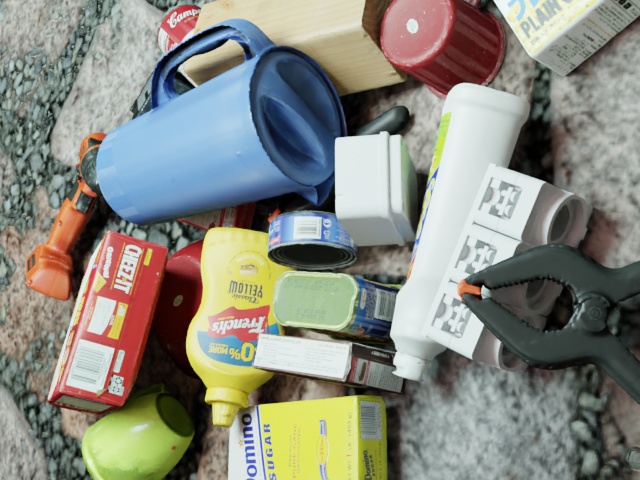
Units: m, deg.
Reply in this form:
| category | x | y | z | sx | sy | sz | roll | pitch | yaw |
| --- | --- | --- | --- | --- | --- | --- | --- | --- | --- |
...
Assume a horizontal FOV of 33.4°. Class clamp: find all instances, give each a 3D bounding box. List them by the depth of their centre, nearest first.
| category | x | y | z | sx | sy | sz | roll | pitch | yaw |
| --- | --- | --- | --- | --- | --- | --- | --- | --- | --- |
| clamp | 0.210 | 0.047 | 0.798 | 0.210 | 0.036 | 0.164 | 18 | 85 | 7 |
| clamp | 0.000 | -0.088 | 1.058 | 0.171 | 0.039 | 0.120 | -48 | 43 | 2 |

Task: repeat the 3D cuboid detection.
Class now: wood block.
| category | x | y | z | sx | sy | sz | roll | pitch | yaw |
| --- | --- | --- | --- | --- | --- | --- | --- | --- | --- |
| wood block | -0.020 | -0.195 | 1.052 | 0.206 | 0.090 | 0.090 | -8 | 56 | 32 |

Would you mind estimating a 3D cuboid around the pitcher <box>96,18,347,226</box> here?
| category | x | y | z | sx | sy | sz | roll | pitch | yaw |
| --- | --- | --- | --- | --- | --- | --- | --- | --- | --- |
| pitcher | -0.107 | -0.099 | 1.033 | 0.243 | 0.144 | 0.149 | -14 | 62 | 39 |

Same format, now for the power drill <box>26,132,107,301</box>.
| category | x | y | z | sx | sy | sz | roll | pitch | yaw |
| --- | --- | --- | --- | --- | --- | --- | --- | --- | --- |
| power drill | -0.280 | -0.027 | 1.241 | 0.188 | 0.057 | 0.184 | -62 | 19 | 9 |

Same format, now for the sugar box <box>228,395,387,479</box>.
| category | x | y | z | sx | sy | sz | roll | pitch | yaw |
| --- | --- | --- | --- | --- | --- | --- | --- | --- | --- |
| sugar box | -0.015 | 0.197 | 0.990 | 0.177 | 0.048 | 0.093 | -14 | 70 | 42 |

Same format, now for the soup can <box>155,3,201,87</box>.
| category | x | y | z | sx | sy | sz | roll | pitch | yaw |
| --- | --- | --- | --- | --- | --- | --- | --- | --- | --- |
| soup can | -0.131 | -0.212 | 1.193 | 0.068 | 0.068 | 0.102 | -55 | 51 | 15 |

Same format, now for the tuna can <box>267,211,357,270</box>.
| category | x | y | z | sx | sy | sz | roll | pitch | yaw |
| --- | --- | --- | --- | --- | --- | --- | --- | --- | --- |
| tuna can | -0.007 | 0.001 | 1.015 | 0.086 | 0.086 | 0.034 | -12 | 67 | 38 |

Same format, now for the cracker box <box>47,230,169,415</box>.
| category | x | y | z | sx | sy | sz | roll | pitch | yaw |
| --- | --- | --- | --- | --- | --- | --- | --- | --- | --- |
| cracker box | -0.224 | 0.094 | 1.113 | 0.214 | 0.072 | 0.164 | 146 | 139 | -70 |

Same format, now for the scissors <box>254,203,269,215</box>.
| category | x | y | z | sx | sy | sz | roll | pitch | yaw |
| --- | --- | --- | --- | --- | --- | --- | --- | --- | --- |
| scissors | -0.124 | -0.067 | 1.184 | 0.202 | 0.016 | 0.096 | -4 | 76 | 39 |

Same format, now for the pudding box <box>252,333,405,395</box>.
| category | x | y | z | sx | sy | sz | roll | pitch | yaw |
| --- | --- | --- | --- | --- | --- | --- | --- | --- | --- |
| pudding box | 0.009 | 0.112 | 0.973 | 0.114 | 0.089 | 0.039 | 0 | 77 | 40 |

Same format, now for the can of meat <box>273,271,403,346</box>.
| category | x | y | z | sx | sy | sz | roll | pitch | yaw |
| --- | --- | --- | --- | --- | --- | --- | --- | --- | --- |
| can of meat | 0.019 | 0.061 | 0.982 | 0.102 | 0.083 | 0.057 | 1 | 79 | 40 |

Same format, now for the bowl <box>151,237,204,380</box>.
| category | x | y | z | sx | sy | sz | roll | pitch | yaw |
| --- | --- | --- | --- | --- | --- | --- | --- | --- | --- |
| bowl | -0.131 | 0.066 | 1.128 | 0.162 | 0.055 | 0.162 | -12 | 72 | 38 |

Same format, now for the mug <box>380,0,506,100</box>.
| category | x | y | z | sx | sy | sz | roll | pitch | yaw |
| --- | --- | --- | --- | --- | --- | --- | --- | --- | --- |
| mug | 0.114 | -0.194 | 0.971 | 0.093 | 0.081 | 0.117 | 31 | 99 | 41 |

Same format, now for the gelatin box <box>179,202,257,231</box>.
| category | x | y | z | sx | sy | sz | roll | pitch | yaw |
| --- | --- | --- | --- | --- | --- | --- | --- | --- | --- |
| gelatin box | -0.106 | -0.045 | 1.132 | 0.089 | 0.030 | 0.073 | 20 | 102 | 38 |

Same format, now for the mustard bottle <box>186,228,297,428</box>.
| category | x | y | z | sx | sy | sz | roll | pitch | yaw |
| --- | --- | --- | --- | --- | --- | --- | --- | --- | --- |
| mustard bottle | -0.080 | 0.087 | 1.042 | 0.058 | 0.096 | 0.191 | 117 | 162 | -70 |

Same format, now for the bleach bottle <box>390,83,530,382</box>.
| category | x | y | z | sx | sy | sz | roll | pitch | yaw |
| --- | --- | --- | --- | --- | --- | --- | --- | --- | --- |
| bleach bottle | 0.110 | -0.002 | 0.915 | 0.068 | 0.102 | 0.251 | 16 | 89 | 0 |
